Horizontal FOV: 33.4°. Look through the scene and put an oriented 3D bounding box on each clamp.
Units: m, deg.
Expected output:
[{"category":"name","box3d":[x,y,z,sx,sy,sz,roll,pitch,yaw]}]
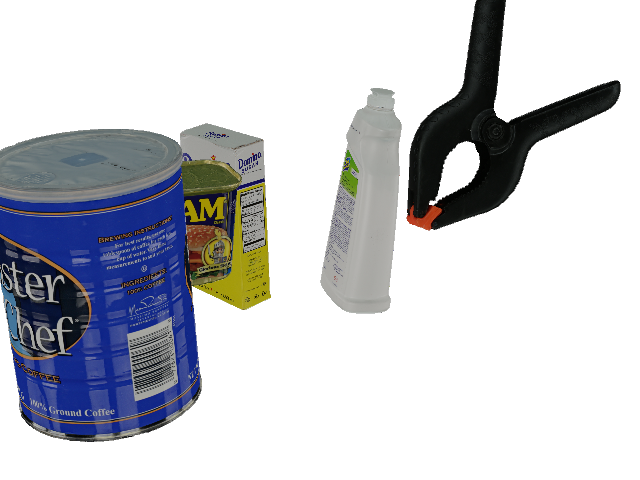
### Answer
[{"category":"clamp","box3d":[0.125,-0.074,0.730,0.120,0.171,0.039,28,3,-4]}]

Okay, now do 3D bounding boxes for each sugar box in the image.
[{"category":"sugar box","box3d":[-0.098,-0.025,1.103,0.048,0.176,0.093,-24,30,-38]}]

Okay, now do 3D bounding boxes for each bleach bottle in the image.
[{"category":"bleach bottle","box3d":[0.056,-0.049,1.236,0.068,0.251,0.103,0,22,-23]}]

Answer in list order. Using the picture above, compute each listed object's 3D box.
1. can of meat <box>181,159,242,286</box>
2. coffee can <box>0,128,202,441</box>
[{"category":"can of meat","box3d":[-0.115,-0.011,0.819,0.101,0.084,0.057,-7,27,-27]},{"category":"coffee can","box3d":[-0.120,0.021,0.575,0.103,0.140,0.103,-2,22,1]}]
